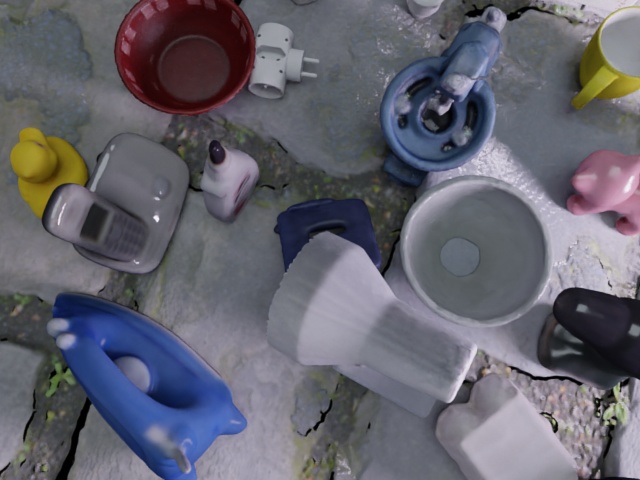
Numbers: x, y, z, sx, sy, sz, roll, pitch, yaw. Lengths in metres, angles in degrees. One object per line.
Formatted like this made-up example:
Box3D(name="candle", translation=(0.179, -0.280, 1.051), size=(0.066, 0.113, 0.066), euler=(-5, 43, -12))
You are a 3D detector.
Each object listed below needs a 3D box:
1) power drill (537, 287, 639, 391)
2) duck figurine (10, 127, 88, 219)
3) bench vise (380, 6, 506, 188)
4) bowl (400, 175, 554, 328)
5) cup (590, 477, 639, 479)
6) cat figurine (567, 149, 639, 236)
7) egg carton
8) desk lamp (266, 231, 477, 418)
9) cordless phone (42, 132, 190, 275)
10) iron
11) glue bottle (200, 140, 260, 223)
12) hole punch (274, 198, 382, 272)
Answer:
Box3D(name="power drill", translation=(0.302, 0.109, 0.565), size=(0.229, 0.208, 0.076), euler=(20, 81, 2))
Box3D(name="duck figurine", translation=(-0.309, -0.075, 0.637), size=(0.077, 0.086, 0.104), euler=(-12, 81, -3))
Box3D(name="bench vise", translation=(0.133, -0.172, 0.599), size=(0.121, 0.219, 0.207), euler=(13, 81, 1))
Box3D(name="bowl", translation=(0.168, 0.016, 0.644), size=(0.167, 0.074, 0.167), euler=(0, 81, -2))
Box3D(name="cup", translation=(0.300, 0.298, 0.592), size=(0.091, 0.095, 0.118), euler=(29, 81, 3))
Box3D(name="cat figurine", translation=(0.335, -0.060, 0.640), size=(0.128, 0.117, 0.067), euler=(19, 81, 1))
Box3D(name="egg carton", translation=(0.200, 0.225, 0.614), size=(0.107, 0.069, 0.150), euler=(-38, 84, -7))
Box3D(name="desk lamp", translation=(0.057, 0.091, 0.558), size=(0.203, 0.213, 0.118), euler=(28, 81, 3))
Box3D(name="cordless phone", translation=(-0.207, -0.047, 0.586), size=(0.094, 0.185, 0.148), euler=(15, 81, 1))
Box3D(name="iron", translation=(-0.201, 0.139, 0.578), size=(0.258, 0.141, 0.119), euler=(41, 82, 5))
Box3D(name="glue bottle", translation=(-0.098, -0.069, 0.599), size=(0.037, 0.173, 0.078), euler=(24, 81, 3))
Box3D(name="hole punch", translation=(0.006, 0.002, 0.632), size=(0.108, 0.091, 0.101), euler=(-11, 81, -3))
